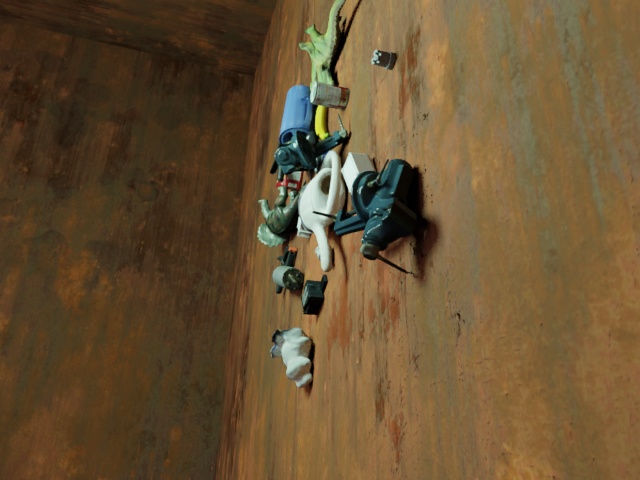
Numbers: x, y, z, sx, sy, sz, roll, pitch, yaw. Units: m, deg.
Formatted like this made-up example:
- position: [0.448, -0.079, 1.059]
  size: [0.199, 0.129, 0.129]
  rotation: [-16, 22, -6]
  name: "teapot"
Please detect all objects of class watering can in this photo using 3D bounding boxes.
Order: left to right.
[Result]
- position: [0.004, -0.071, 1.416]
  size: [0.222, 0.104, 0.352]
  rotation: [141, 138, -68]
  name: "watering can"

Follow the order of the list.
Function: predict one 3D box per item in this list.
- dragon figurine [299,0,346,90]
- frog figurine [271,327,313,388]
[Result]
- position: [0.029, -0.602, 1.707]
  size: [0.407, 0.122, 0.244]
  rotation: [154, 106, -74]
  name: "dragon figurine"
- position: [-0.062, 0.337, 1.490]
  size: [0.161, 0.123, 0.135]
  rotation: [39, 117, 30]
  name: "frog figurine"
